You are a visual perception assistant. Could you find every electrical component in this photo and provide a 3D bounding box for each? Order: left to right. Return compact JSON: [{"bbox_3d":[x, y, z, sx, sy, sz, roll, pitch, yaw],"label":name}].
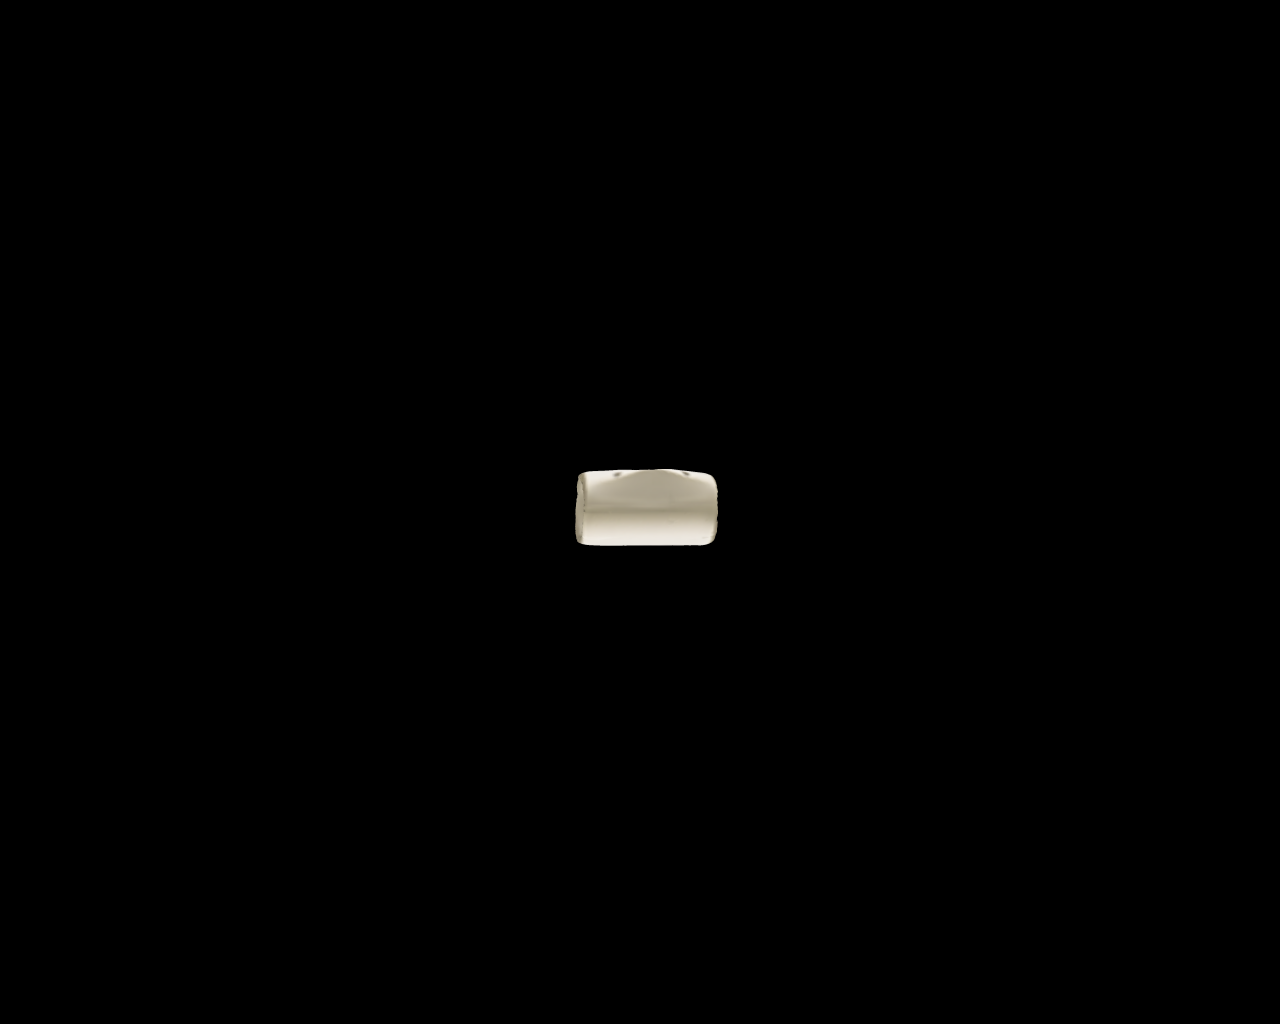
[{"bbox_3d":[0.001,-0.003,0.650,0.077,0.043,0.079,0,0,-9],"label":"electrical component"}]
